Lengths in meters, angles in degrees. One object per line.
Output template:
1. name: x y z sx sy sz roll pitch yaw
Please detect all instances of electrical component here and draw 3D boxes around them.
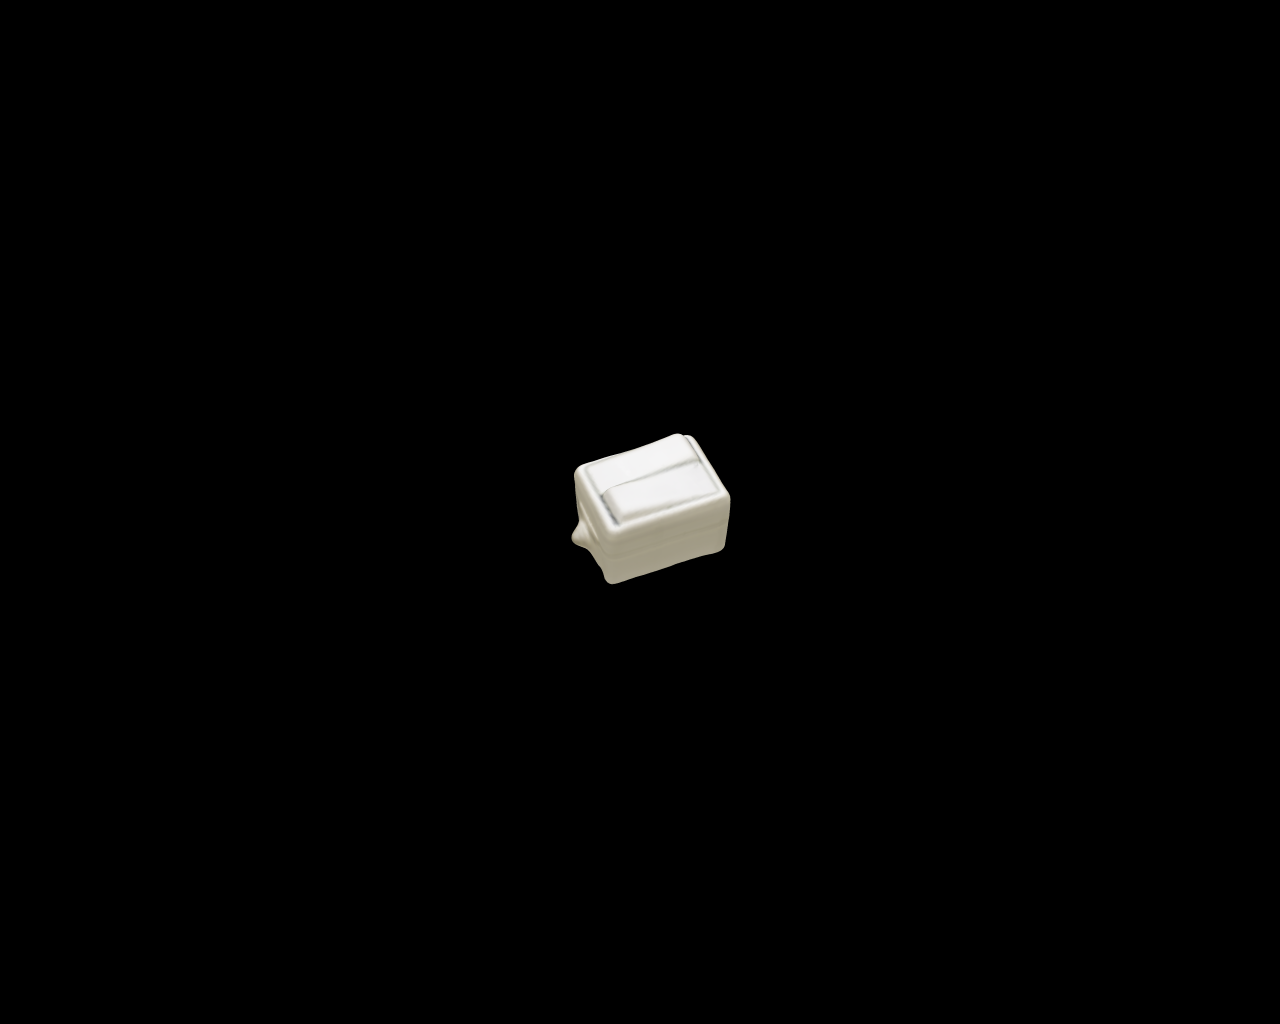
1. electrical component: 0.001 -0.003 0.650 0.096 0.062 0.061 -17 -39 -14
